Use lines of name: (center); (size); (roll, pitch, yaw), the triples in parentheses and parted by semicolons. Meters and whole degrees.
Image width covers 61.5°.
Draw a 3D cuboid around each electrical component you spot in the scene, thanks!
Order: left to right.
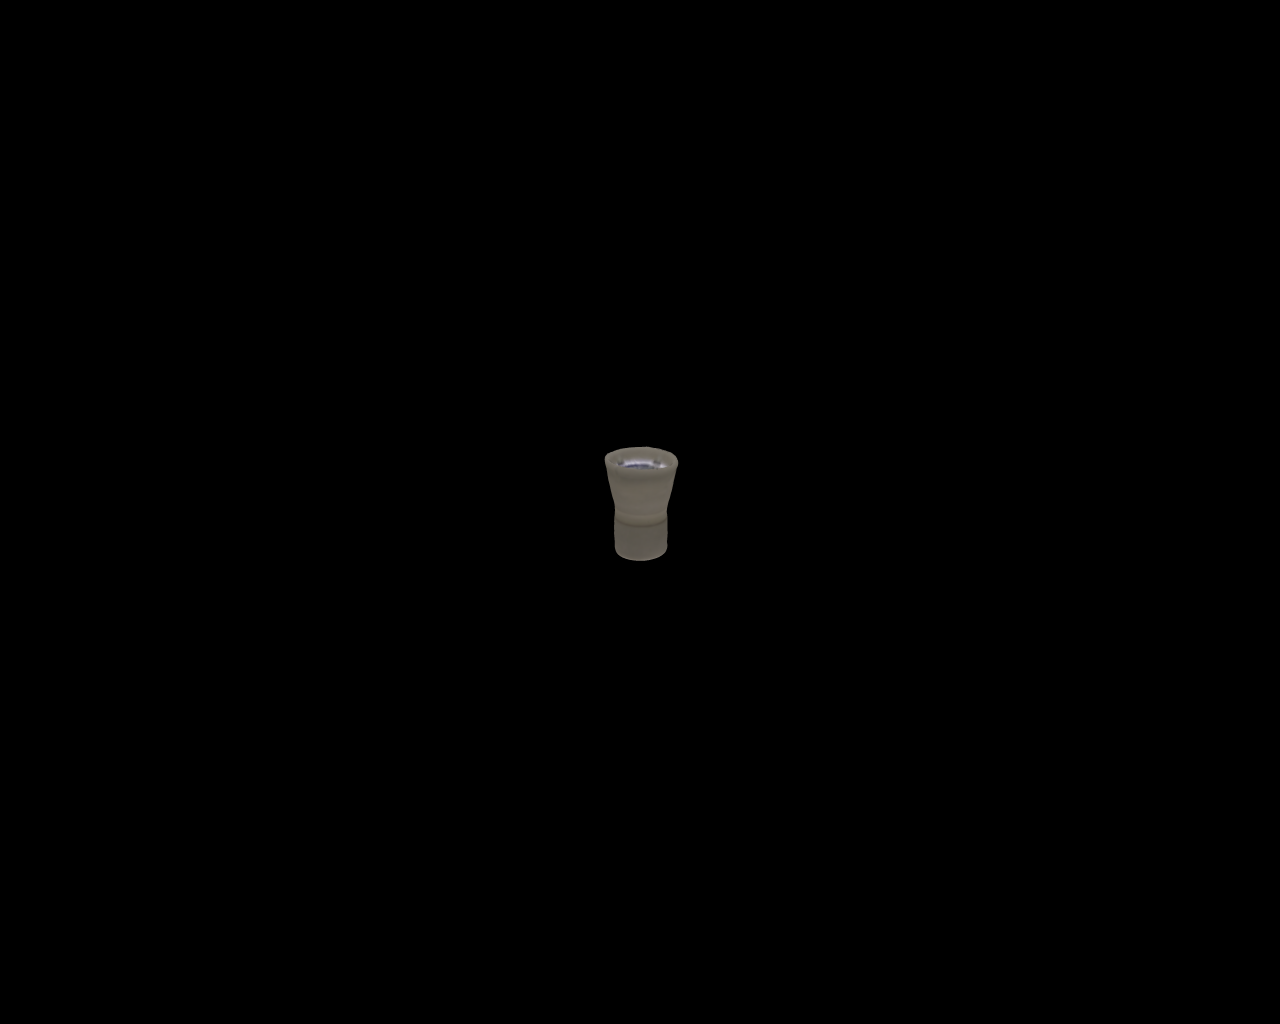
electrical component: (0.001, -0.003, 0.650); (0.044, 0.065, 0.044); (0, 22, 0)
